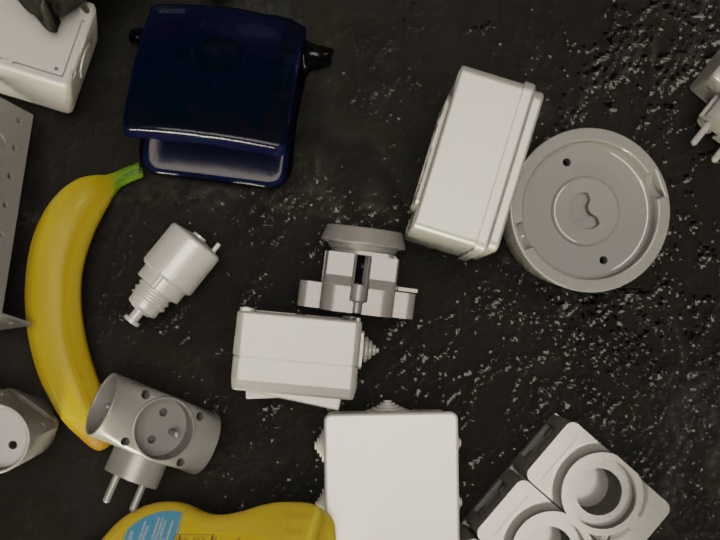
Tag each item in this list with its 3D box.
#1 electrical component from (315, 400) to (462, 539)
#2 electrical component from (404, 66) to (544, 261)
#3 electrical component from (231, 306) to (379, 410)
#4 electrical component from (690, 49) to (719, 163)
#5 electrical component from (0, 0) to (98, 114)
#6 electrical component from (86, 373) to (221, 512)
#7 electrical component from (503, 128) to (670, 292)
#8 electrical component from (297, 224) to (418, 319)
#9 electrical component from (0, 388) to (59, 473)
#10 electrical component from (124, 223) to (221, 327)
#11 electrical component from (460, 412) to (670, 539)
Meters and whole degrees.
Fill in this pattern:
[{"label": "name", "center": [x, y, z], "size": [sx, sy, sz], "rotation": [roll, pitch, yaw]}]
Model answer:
[{"label": "electrical component", "center": [0.020, 0.138, 0.725], "size": [0.100, 0.048, 0.099], "rotation": [-1, 88, -3]}, {"label": "electrical component", "center": [0.071, -0.066, 0.706], "size": [0.056, 0.108, 0.108], "rotation": [17, 87, 0]}, {"label": "electrical component", "center": [-0.036, 0.059, 0.718], "size": [0.096, 0.062, 0.061], "rotation": [5, 88, -3]}, {"label": "electrical component", "center": [0.262, -0.110, 0.749], "size": [0.066, 0.047, 0.076], "rotation": [39, 86, -1]}, {"label": "electrical component", "center": [-0.228, -0.151, 0.712], "size": [0.096, 0.061, 0.061], "rotation": [16, 74, -8]}, {"label": "electrical component", "center": [-0.142, 0.118, 0.704], "size": [0.077, 0.044, 0.079], "rotation": [27, 79, -25]}, {"label": "electrical component", "center": [0.148, -0.038, 0.732], "size": [0.108, 0.060, 0.108], "rotation": [0, 89, -6]}, {"label": "electrical component", "center": [0.000, 0.000, 0.725], "size": [0.078, 0.058, 0.057], "rotation": [7, 90, -3]}, {"label": "electrical component", "center": [-0.241, 0.094, 0.697], "size": [0.079, 0.077, 0.043], "rotation": [36, 86, -1]}, {"label": "electrical component", "center": [-0.130, 0.004, 0.725], "size": [0.040, 0.040, 0.078], "rotation": [39, 86, -1]}, {"label": "electrical component", "center": [0.122, 0.183, 0.723], "size": [0.089, 0.062, 0.150], "rotation": [41, 86, -1]}]
